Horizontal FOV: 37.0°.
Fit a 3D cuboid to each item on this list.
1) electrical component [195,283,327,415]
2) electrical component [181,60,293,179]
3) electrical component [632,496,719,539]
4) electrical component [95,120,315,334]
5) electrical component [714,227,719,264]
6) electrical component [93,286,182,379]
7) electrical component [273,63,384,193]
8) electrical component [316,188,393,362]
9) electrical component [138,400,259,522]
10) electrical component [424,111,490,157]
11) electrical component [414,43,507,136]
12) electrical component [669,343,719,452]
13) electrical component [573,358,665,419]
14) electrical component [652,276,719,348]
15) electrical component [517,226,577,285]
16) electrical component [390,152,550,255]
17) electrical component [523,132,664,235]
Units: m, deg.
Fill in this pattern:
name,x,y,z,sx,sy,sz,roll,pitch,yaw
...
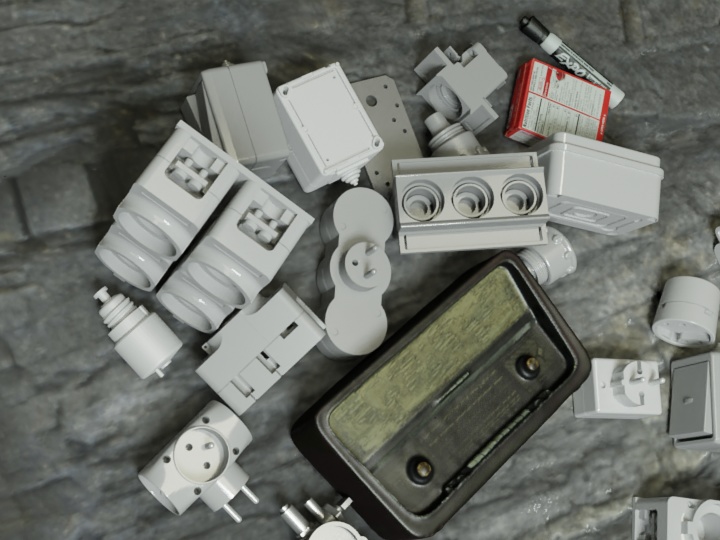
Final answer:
name,x,y,z,sx,sy,sz,roll,pitch,yaw
electrical component,-0.077,0.056,0.812,0.089,0.050,0.055,-43,95,3
electrical component,-0.103,-0.121,0.856,0.061,0.062,0.096,-15,82,-23
electrical component,0.331,0.258,0.927,0.186,0.060,0.105,11,73,-18
electrical component,-0.118,-0.019,0.757,0.105,0.186,0.060,36,67,-9
electrical component,0.380,-0.016,1.017,0.057,0.058,0.078,-21,85,-21
electrical component,-0.168,0.045,0.802,0.040,0.040,0.078,-43,94,-24
electrical component,-0.030,-0.109,0.882,0.062,0.061,0.096,-28,88,-24
electrical component,0.000,0.000,0.858,0.052,0.074,0.138,9,74,-18
electrical component,-0.109,0.151,0.796,0.079,0.044,0.077,47,66,-5
electrical component,0.079,-0.108,0.933,0.048,0.048,0.062,-28,81,-24
electrical component,0.093,-0.164,0.953,0.081,0.042,0.064,48,64,-4
electrical component,0.314,0.111,0.957,0.061,0.062,0.096,7,74,-19
electrical component,0.229,0.099,0.920,0.066,0.077,0.047,4,75,-19
electrical component,0.297,0.037,0.974,0.055,0.055,0.047,26,65,-13
electrical component,0.154,-0.005,0.936,0.062,0.048,0.048,-32,90,-18
electrical component,0.088,-0.052,0.893,0.121,0.063,0.078,-4,78,-6
electrical component,0.202,-0.075,0.952,0.113,0.078,0.057,12,76,-18
